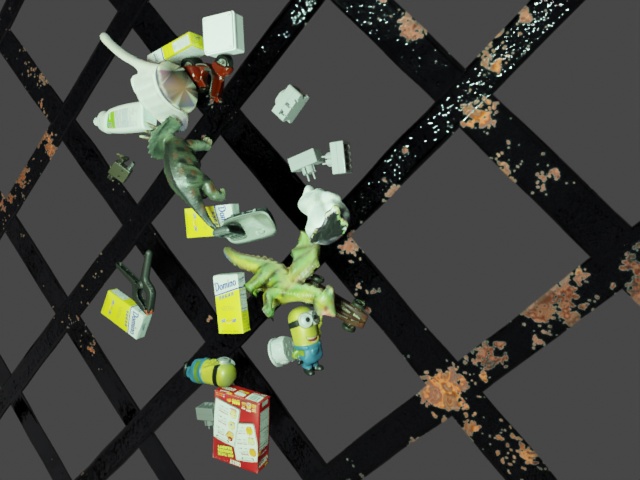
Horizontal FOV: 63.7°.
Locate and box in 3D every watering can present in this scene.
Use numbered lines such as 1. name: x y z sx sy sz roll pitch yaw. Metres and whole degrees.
1. watering can: -0.486 -0.463 1.493 0.224 0.106 0.342 -2 130 44

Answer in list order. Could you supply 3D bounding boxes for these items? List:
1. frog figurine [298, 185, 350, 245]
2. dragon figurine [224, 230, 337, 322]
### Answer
1. frog figurine: 0.004 -0.069 1.367 0.162 0.122 0.135 55 130 52
2. dragon figurine: -0.098 0.076 1.412 0.243 0.120 0.417 -40 55 -2
